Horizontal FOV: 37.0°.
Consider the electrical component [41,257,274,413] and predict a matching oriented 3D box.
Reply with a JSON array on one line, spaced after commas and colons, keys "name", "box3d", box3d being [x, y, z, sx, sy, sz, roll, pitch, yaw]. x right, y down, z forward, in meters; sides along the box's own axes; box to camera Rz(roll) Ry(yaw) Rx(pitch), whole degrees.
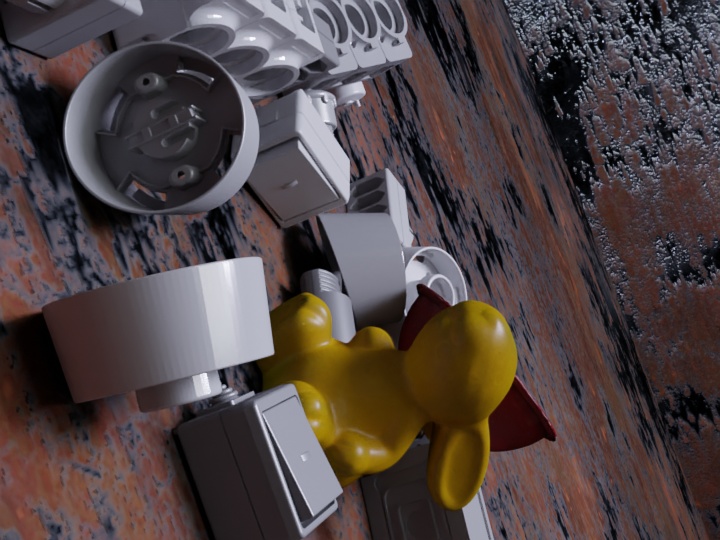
[{"name": "electrical component", "box3d": [-0.094, 0.035, 0.523, 0.108, 0.108, 0.060, -7, 83, -71]}]

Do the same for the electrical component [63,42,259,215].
[{"name": "electrical component", "box3d": [-0.109, -0.078, 0.614, 0.064, 0.099, 0.099, 14, 57, -75]}]

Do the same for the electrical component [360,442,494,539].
[{"name": "electrical component", "box3d": [0.055, 0.192, 0.809, 0.057, 0.078, 0.113, 28, 44, -59]}]

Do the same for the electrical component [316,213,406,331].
[{"name": "electrical component", "box3d": [0.000, 0.000, 0.867, 0.099, 0.064, 0.099, 173, -90, -77]}]

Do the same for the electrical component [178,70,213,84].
[{"name": "electrical component", "box3d": [-0.116, -0.110, 0.676, 0.048, 0.062, 0.048, 54, 24, -38]}]

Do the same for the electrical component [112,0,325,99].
[{"name": "electrical component", "box3d": [-0.097, -0.170, 0.748, 0.150, 0.089, 0.061, 12, 58, -68]}]

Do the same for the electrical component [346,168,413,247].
[{"name": "electrical component", "box3d": [0.026, -0.037, 1.019, 0.075, 0.047, 0.083, 48, 28, -43]}]

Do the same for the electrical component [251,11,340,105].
[{"name": "electrical component", "box3d": [-0.070, -0.185, 0.851, 0.047, 0.083, 0.075, 18, 54, -67]}]

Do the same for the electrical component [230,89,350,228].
[{"name": "electrical component", "box3d": [-0.049, -0.077, 0.828, 0.096, 0.062, 0.061, 54, 24, -38]}]

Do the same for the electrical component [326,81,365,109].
[{"name": "electrical component", "box3d": [-0.024, -0.195, 1.058, 0.078, 0.040, 0.040, 70, 19, 3]}]

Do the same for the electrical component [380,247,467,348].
[{"name": "electrical component", "box3d": [0.048, 0.028, 0.957, 0.099, 0.064, 0.099, 9, 78, -46]}]

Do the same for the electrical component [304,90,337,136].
[{"name": "electrical component", "box3d": [-0.041, -0.121, 0.929, 0.048, 0.048, 0.062, 13, 65, -68]}]

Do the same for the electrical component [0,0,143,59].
[{"name": "electrical component", "box3d": [-0.168, -0.154, 0.573, 0.077, 0.066, 0.047, 10, 61, -69]}]

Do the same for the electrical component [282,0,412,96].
[{"name": "electrical component", "box3d": [-0.022, -0.218, 0.982, 0.150, 0.062, 0.089, -27, 93, -54]}]

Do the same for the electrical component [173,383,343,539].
[{"name": "electrical component", "box3d": [-0.057, 0.107, 0.614, 0.096, 0.061, 0.062, 70, 19, 2]}]

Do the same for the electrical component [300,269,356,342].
[{"name": "electrical component", "box3d": [-0.027, 0.035, 0.801, 0.043, 0.043, 0.081, 45, 30, -51]}]
